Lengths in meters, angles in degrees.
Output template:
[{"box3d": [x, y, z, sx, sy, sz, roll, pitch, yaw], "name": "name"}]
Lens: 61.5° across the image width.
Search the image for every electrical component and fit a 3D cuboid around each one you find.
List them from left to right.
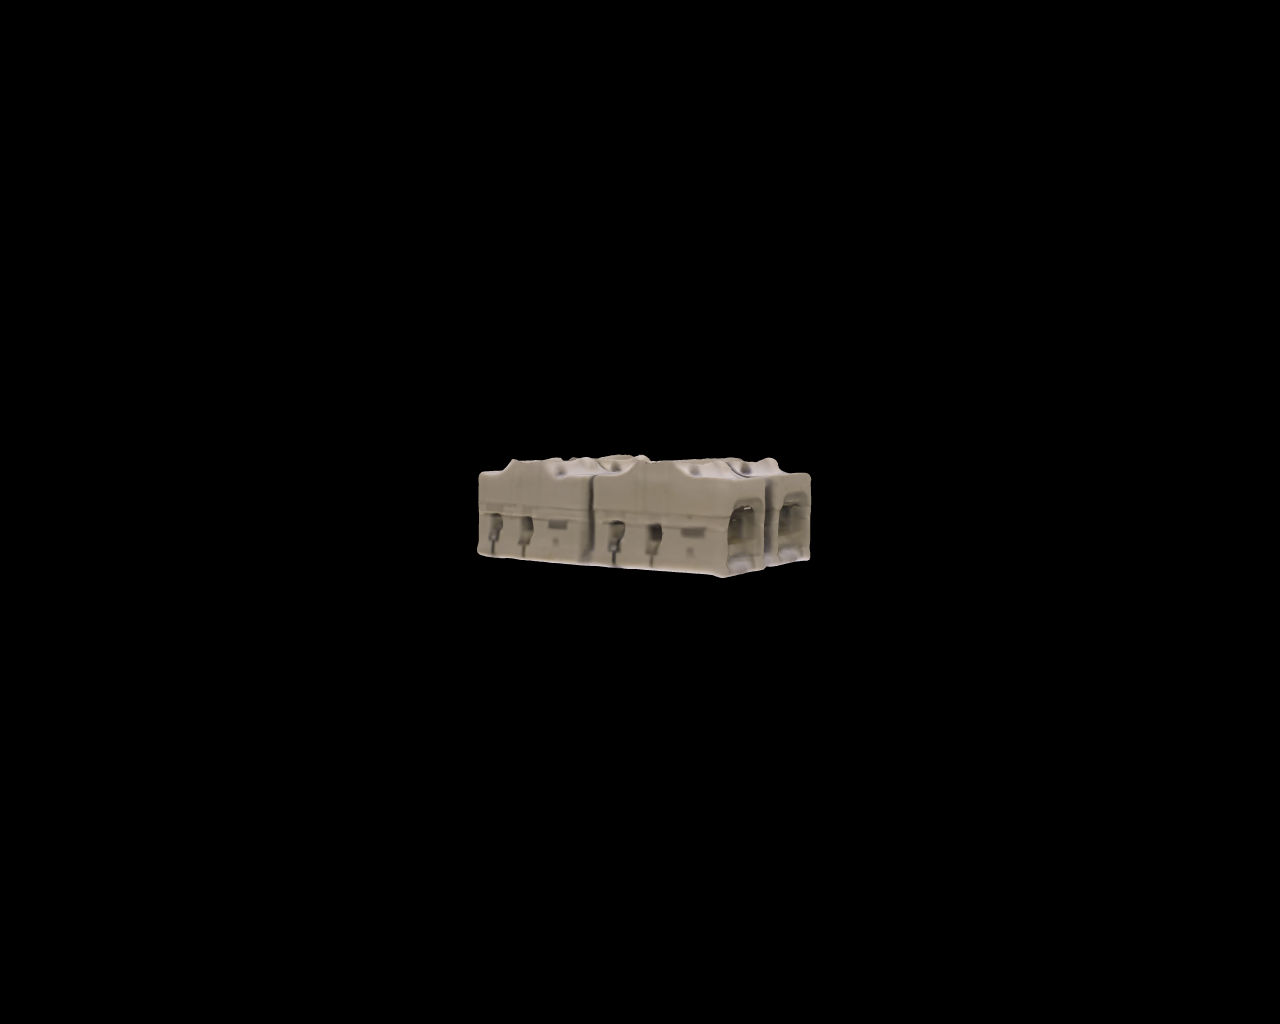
[{"box3d": [0.001, -0.003, 0.650, 0.186, 0.060, 0.105, 3, 5, 37], "name": "electrical component"}]
